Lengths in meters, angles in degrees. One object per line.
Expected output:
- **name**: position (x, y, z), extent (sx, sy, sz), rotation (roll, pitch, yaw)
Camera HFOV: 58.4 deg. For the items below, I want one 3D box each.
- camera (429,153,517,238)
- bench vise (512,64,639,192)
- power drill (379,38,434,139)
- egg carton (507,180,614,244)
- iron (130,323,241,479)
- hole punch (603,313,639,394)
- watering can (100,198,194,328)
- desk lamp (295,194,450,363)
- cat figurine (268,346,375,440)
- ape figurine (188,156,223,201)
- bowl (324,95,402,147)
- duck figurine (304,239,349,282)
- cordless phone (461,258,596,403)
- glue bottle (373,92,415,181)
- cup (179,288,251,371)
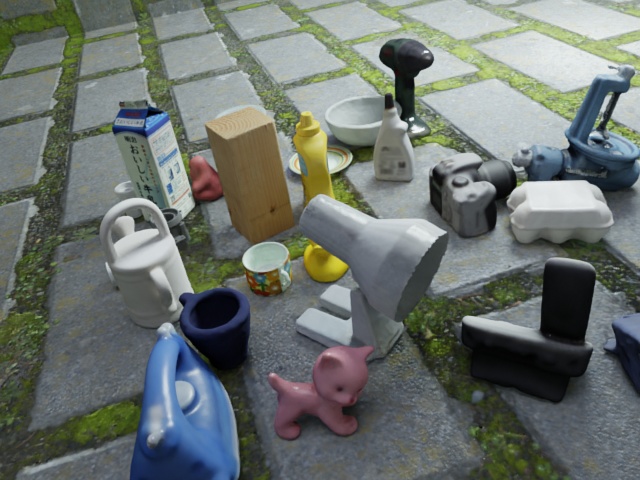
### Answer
- **camera**: position (0.266, -0.092, 0.965), extent (0.137, 0.101, 0.143), rotation (-15, 36, -8)
- **bench vise**: position (0.427, -0.162, 0.924), extent (0.207, 0.220, 0.121), rotation (-19, 37, -13)
- **power drill**: position (0.188, -0.327, 1.216), extent (0.075, 0.209, 0.229), rotation (-15, 36, -8)
- **egg carton**: position (0.373, -0.044, 0.901), extent (0.150, 0.069, 0.107), rotation (-1, 36, 11)
- **iron**: position (-0.167, 0.178, 0.653), extent (0.118, 0.142, 0.257), rotation (-13, 36, -5)
- **hole punch**: position (0.399, 0.115, 0.657), extent (0.108, 0.091, 0.101), rotation (-8, 36, 2)
- **watering can**: position (-0.263, 0.024, 0.842), extent (0.172, 0.194, 0.101), rotation (16, 43, 31)
- **desk lamp**: position (0.055, 0.050, 0.718), extent (0.202, 0.214, 0.118), rotation (18, 44, 33)
- **cat figurine**: position (0.003, 0.164, 0.655), extent (0.127, 0.118, 0.067), rotation (-7, 36, 3)
- **ape figurine**: position (-0.232, -0.125, 1.129), extent (0.076, 0.092, 0.078), rotation (4, 38, 18)
- **bowl**: position (0.095, -0.248, 1.242), extent (0.167, 0.075, 0.167), rotation (-6, 36, 5)
- **duck figurine**: position (0.008, 0.003, 0.903), extent (0.077, 0.086, 0.104), rotation (-2, 36, 10)
- **cordless phone**: position (0.238, 0.083, 0.656), extent (0.147, 0.185, 0.094), rotation (9, 39, 23)
- **glue bottle**: position (0.135, -0.192, 1.071), extent (0.078, 0.173, 0.037), rotation (5, 38, 19)
- **cup**: position (-0.140, 0.122, 0.765), extent (0.117, 0.095, 0.092), rotation (21, 45, 35)
